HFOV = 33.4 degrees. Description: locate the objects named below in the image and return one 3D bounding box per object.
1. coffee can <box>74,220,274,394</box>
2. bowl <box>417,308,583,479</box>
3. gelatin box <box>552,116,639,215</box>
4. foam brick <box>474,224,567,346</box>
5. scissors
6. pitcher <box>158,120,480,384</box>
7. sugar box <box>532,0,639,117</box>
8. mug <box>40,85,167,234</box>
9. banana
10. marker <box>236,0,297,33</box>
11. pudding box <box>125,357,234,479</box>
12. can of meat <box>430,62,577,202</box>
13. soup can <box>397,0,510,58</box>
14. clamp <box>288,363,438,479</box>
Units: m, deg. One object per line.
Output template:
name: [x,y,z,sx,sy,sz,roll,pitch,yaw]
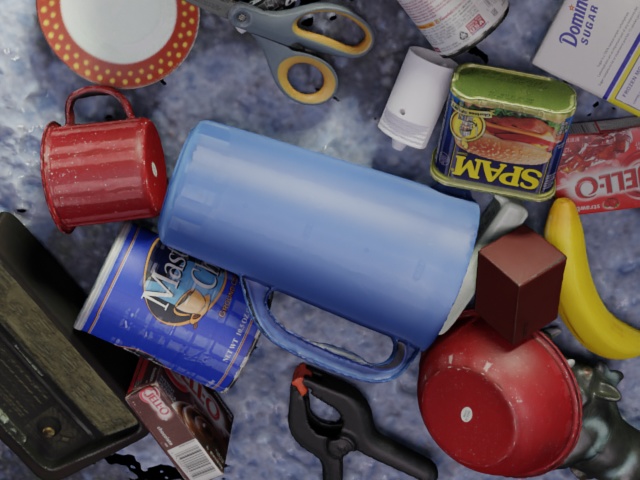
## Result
coffee can: [-0.124,0.057,0.912,0.140,0.103,0.103,26,113,-10]
bowl: [0.141,0.143,0.925,0.162,0.055,0.162,14,114,34]
gelatin box: [0.237,-0.061,0.884,0.089,0.030,0.073,-6,115,5]
foam brick: [0.163,0.037,0.879,0.053,0.051,0.078,-27,140,-22]
scissors: [-0.058,-0.157,0.835,0.201,0.016,0.096,5,124,-14]
pitcher: [-0.006,0.001,0.865,0.242,0.149,0.145,19,128,-3]
sugar box: [0.262,-0.139,0.816,0.176,0.048,0.093,30,114,9]
mug: [-0.174,-0.067,0.865,0.081,0.093,0.117,-6,95,4]
banana: [0.233,0.047,0.918,0.069,0.037,0.197,-49,122,-9]
marker: [-0.015,-0.199,0.834,0.121,0.020,0.020,-28,111,14]
pudding box: [-0.124,0.151,0.964,0.039,0.090,0.113,-24,113,14]
can of meat: [0.144,-0.085,0.836,0.102,0.057,0.084,11,131,5]
soup can: [0.088,-0.197,0.804,0.069,0.068,0.102,-36,111,17]
clamp: [0.017,0.195,1.008,0.120,0.039,0.171,-39,102,12]
